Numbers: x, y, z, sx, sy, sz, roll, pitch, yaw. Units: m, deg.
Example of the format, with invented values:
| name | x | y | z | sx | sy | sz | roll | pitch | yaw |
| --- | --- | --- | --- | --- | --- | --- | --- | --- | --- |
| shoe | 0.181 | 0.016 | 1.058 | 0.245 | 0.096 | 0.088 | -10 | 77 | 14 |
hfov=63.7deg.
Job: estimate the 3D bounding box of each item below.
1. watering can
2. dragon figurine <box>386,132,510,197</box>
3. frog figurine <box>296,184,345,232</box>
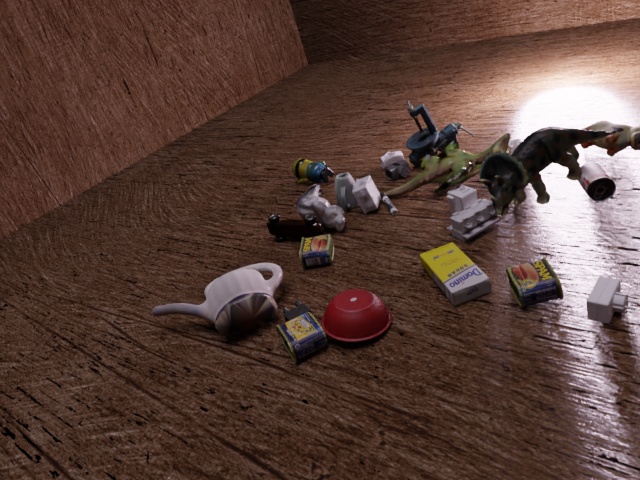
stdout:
| name | x | y | z | sx | sy | sz | roll | pitch | yaw |
| --- | --- | --- | --- | --- | --- | --- | --- | --- | --- |
| watering can | -0.246 | 0.161 | 1.299 | 0.349 | 0.102 | 0.228 | -24 | 30 | -11 |
| dragon figurine | 0.367 | -0.196 | 1.513 | 0.407 | 0.121 | 0.246 | -29 | 8 | 15 |
| frog figurine | 0.005 | -0.080 | 1.580 | 0.123 | 0.161 | 0.135 | -27 | -18 | -16 |
